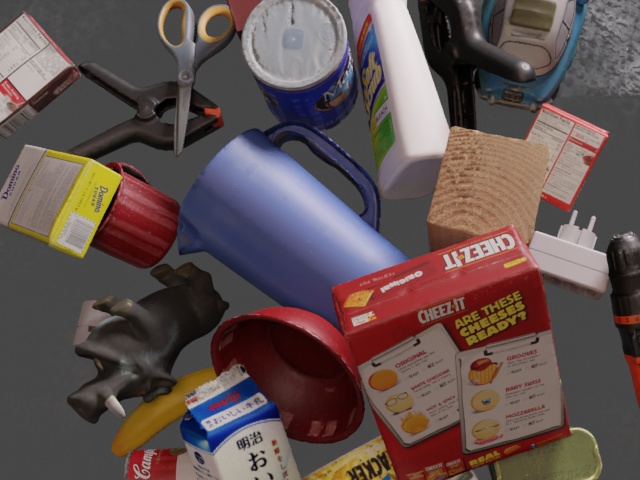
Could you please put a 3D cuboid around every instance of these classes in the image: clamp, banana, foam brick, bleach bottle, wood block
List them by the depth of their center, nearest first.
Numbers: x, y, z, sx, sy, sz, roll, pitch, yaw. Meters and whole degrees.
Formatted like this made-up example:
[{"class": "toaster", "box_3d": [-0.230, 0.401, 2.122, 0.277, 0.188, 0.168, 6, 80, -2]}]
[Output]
[{"class": "wood block", "box_3d": [0.155, -0.026, 1.000, 0.090, 0.206, 0.091, 13, 80, 9]}, {"class": "clamp", "box_3d": [0.149, -0.189, 1.078, 0.036, 0.165, 0.210, -6, 66, -22]}, {"class": "banana", "box_3d": [-0.121, 0.167, 1.082, 0.198, 0.037, 0.069, -13, 75, 4]}, {"class": "bleach bottle", "box_3d": [0.073, -0.174, 1.108, 0.068, 0.103, 0.251, -6, 67, -18]}, {"class": "foam brick", "box_3d": [-0.064, -0.236, 1.140, 0.051, 0.078, 0.053, -18, 75, 4]}, {"class": "clamp", "box_3d": [-0.192, -0.145, 1.156, 0.171, 0.039, 0.120, -5, 77, -2]}]

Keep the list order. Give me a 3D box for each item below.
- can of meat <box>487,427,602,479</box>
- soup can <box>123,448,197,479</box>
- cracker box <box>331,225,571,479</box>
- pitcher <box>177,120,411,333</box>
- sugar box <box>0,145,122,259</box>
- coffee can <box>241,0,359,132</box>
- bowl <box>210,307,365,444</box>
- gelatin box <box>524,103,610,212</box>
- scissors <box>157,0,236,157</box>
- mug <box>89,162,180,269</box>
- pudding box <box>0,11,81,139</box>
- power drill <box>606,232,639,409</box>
[{"class": "can of meat", "box_3d": [0.211, 0.211, 1.006, 0.102, 0.084, 0.057, -14, 77, 5]}, {"class": "soup can", "box_3d": [-0.135, 0.239, 1.052, 0.102, 0.068, 0.068, -4, 78, 6]}, {"class": "cracker box", "box_3d": [0.117, 0.107, 0.916, 0.164, 0.213, 0.072, -19, 38, 1]}, {"class": "pitcher", "box_3d": [-0.007, 0.001, 1.061, 0.243, 0.144, 0.149, 38, 119, 9]}, {"class": "sugar box", "box_3d": [-0.274, -0.042, 1.090, 0.176, 0.048, 0.093, 15, 77, 56]}, {"class": "coffee can", "box_3d": [-0.017, -0.178, 1.088, 0.103, 0.140, 0.103, -2, 78, 7]}, {"class": "bowl", "box_3d": [-0.022, 0.118, 1.015, 0.162, 0.162, 0.055, 25, 45, 11]}, {"class": "gelatin box", "box_3d": [0.239, -0.084, 1.079, 0.073, 0.030, 0.089, 28, 104, 12]}, {"class": "scissors", "box_3d": [-0.126, -0.182, 1.145, 0.096, 0.016, 0.202, -13, 63, -4]}, {"class": "mug", "box_3d": [-0.198, -0.030, 1.102, 0.093, 0.081, 0.117, -39, 39, 30]}, {"class": "pudding box", "box_3d": [-0.337, -0.183, 1.183, 0.113, 0.039, 0.090, -40, 76, -4]}, {"class": "power drill", "box_3d": [0.374, 0.066, 1.011, 0.187, 0.057, 0.184, -14, 97, 5]}]
